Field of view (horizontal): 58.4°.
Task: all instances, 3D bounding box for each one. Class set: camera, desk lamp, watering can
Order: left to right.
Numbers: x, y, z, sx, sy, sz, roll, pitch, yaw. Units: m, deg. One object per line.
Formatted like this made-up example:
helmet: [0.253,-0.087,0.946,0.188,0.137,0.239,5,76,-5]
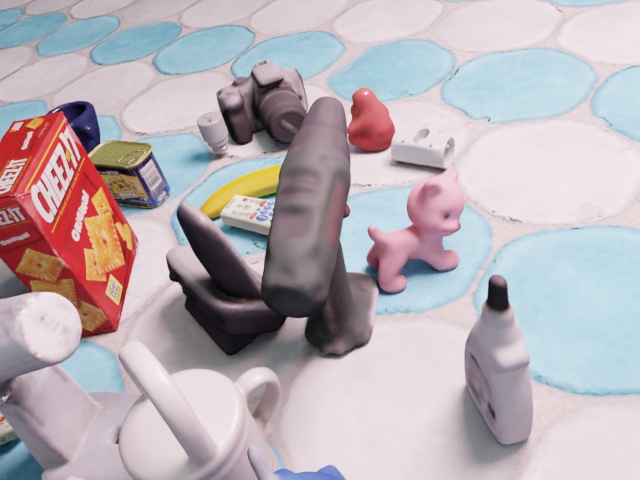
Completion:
desk lamp: [-0.254,0.126,0.508,0.203,0.214,0.118,-3,44,14]
watering can: [-0.108,0.157,0.445,0.100,0.194,0.173,14,50,29]
camera: [-0.083,-0.212,0.901,0.143,0.101,0.136,-21,42,-5]

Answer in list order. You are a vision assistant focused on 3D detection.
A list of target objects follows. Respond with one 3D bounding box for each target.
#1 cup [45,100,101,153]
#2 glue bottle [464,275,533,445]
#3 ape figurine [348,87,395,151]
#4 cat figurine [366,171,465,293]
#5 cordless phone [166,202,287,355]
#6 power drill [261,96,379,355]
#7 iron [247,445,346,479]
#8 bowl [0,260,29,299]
cup: [-0.394,-0.168,0.953,0.117,0.095,0.092,23,55,35]
glue bottle: [0.142,0.090,0.457,0.037,0.173,0.078,-18,42,-2]
ape figurine: [0.070,-0.179,0.827,0.078,0.092,0.076,-31,44,-16]
cat figurine: [0.108,-0.019,0.626,0.128,0.118,0.067,-24,43,-9]
cordless phone: [-0.114,0.017,0.604,0.094,0.185,0.147,-39,47,-23]
power drill: [0.005,0.002,0.566,0.075,0.209,0.229,-2,44,15]
iron: [0.017,0.249,0.349,0.119,0.142,0.257,-27,43,-12]
bowl: [-0.419,0.037,0.756,0.167,0.075,0.167,-8,43,8]
